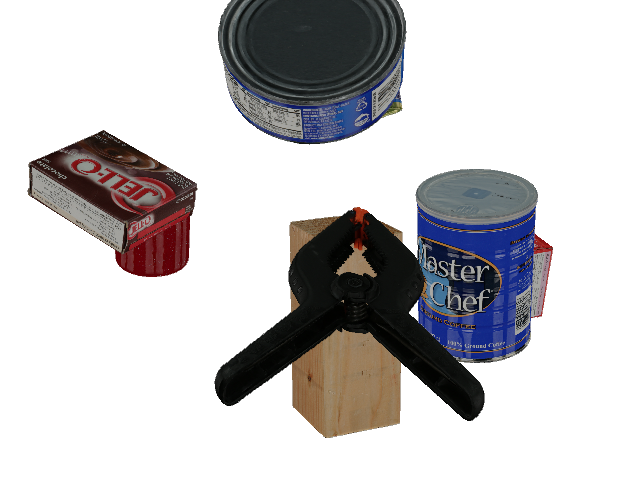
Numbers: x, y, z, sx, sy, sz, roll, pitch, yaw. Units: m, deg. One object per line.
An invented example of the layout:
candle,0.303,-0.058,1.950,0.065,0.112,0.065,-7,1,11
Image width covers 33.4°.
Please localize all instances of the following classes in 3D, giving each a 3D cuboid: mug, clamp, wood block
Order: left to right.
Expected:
mug,-0.191,-0.018,1.180,0.093,0.081,0.117,-14,32,-32
wood block,0.025,0.085,1.102,0.090,0.206,0.091,-7,17,-23
clamp,0.033,0.047,0.721,0.164,0.036,0.209,8,35,8

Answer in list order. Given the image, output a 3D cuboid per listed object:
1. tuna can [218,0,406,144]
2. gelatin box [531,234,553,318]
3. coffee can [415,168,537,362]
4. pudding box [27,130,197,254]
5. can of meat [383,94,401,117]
tuna can,-0.003,-0.087,0.497,0.086,0.086,0.034,0,-32,3
gelatin box,0.218,0.031,1.172,0.030,0.089,0.073,-10,30,-20
coffee can,0.136,0.021,0.935,0.103,0.140,0.103,-3,26,1
pudding box,-0.176,-0.043,0.901,0.114,0.039,0.089,28,35,22
can of meat,0.017,-0.139,0.884,0.057,0.084,0.102,-6,-4,-42
